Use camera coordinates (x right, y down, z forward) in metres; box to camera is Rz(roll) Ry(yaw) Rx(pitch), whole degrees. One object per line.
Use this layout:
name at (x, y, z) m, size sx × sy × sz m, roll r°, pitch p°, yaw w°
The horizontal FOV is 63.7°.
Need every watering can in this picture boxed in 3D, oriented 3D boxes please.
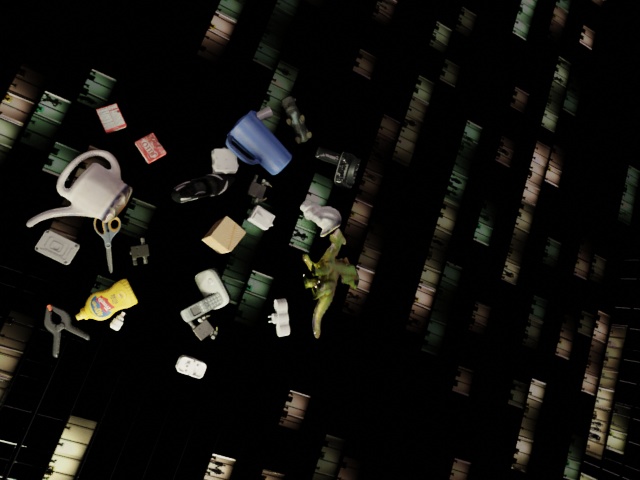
watering can at (-0.784, -0.137, 1.728) m, size 0.223 × 0.103 × 0.352 m, roll 37°, pitch 71°, yaw -14°

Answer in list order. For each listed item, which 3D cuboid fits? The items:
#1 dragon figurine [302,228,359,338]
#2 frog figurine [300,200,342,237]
dragon figurine at (0.058, 0.161, 2.020) m, size 0.243 × 0.121 × 0.411 m, roll -3°, pitch 87°, yaw -29°
frog figurine at (0.006, -0.102, 2.021) m, size 0.160 × 0.121 × 0.139 m, roll 57°, pitch 37°, yaw 2°
